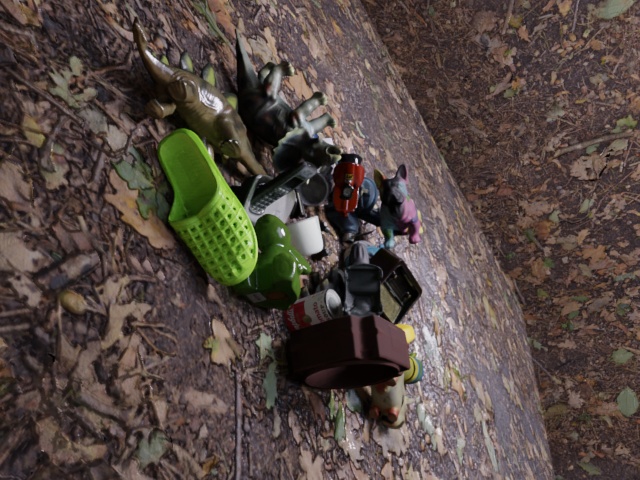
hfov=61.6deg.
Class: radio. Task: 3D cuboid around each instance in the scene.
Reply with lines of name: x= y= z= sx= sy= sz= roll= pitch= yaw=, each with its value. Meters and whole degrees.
radio: x=0.176 y=0.123 z=1.371 sx=0.073 sy=0.131 sz=0.229 roll=37 pitch=-7 yaw=35

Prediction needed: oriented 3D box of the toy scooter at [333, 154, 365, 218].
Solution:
toy scooter: x=0.065 y=-0.128 z=1.319 sx=0.184 sy=0.075 sz=0.135 roll=97 pitch=0 yaw=-82

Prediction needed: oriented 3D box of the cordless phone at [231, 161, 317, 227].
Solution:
cordless phone: x=-0.069 y=-0.097 z=1.060 sx=0.146 sy=0.184 sz=0.089 roll=19 pitch=48 yaw=-57

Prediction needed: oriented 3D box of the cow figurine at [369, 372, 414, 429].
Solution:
cow figurine: x=0.158 y=0.347 z=1.221 sx=0.127 sy=0.086 sz=0.194 roll=-48 pitch=135 yaw=-55

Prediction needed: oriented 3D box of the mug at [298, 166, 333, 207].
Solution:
mug: x=-0.005 y=-0.138 z=1.326 sx=0.081 sy=0.109 sz=0.107 roll=30 pitch=12 yaw=6

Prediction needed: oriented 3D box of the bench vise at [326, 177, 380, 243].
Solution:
bench vise: x=0.116 y=-0.083 z=1.497 sx=0.240 sy=0.129 sz=0.223 roll=24 pitch=51 yaw=-50

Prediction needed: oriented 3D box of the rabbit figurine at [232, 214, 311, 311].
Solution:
rabbit figurine: x=-0.077 y=0.035 z=1.007 sx=0.159 sy=0.121 sz=0.170 roll=45 pitch=35 yaw=-51

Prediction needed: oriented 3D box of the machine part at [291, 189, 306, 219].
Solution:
machine part: x=-0.076 y=-0.091 z=1.217 sx=0.139 sy=0.039 sz=0.084 roll=8 pitch=71 yaw=-64

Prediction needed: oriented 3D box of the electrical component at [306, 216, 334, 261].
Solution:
electrical component: x=-0.003 y=-0.003 z=1.273 sx=0.078 sy=0.045 sz=0.102 roll=47 pitch=31 yaw=-39

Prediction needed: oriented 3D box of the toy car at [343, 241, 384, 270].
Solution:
toy car: x=0.113 y=0.053 z=1.408 sx=0.161 sy=0.109 sz=0.103 roll=5 pitch=41 yaw=-50

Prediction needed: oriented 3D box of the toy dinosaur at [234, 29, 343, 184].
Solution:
toy dinosaur: x=-0.103 y=-0.285 z=1.204 sx=0.405 sy=0.192 sz=0.131 roll=41 pitch=-12 yaw=12

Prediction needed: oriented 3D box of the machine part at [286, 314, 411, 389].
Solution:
machine part: x=0.054 y=0.218 z=1.013 sx=0.200 sy=0.202 sz=0.087 roll=34 pitch=44 yaw=-50

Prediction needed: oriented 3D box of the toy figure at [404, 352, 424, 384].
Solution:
toy figure: x=0.218 y=0.328 z=1.375 sx=0.180 sy=0.089 sz=0.082 roll=25 pitch=41 yaw=-52

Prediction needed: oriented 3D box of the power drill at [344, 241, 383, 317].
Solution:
power drill: x=0.081 y=0.099 z=1.101 sx=0.207 sy=0.086 sz=0.232 roll=110 pitch=-18 yaw=-78

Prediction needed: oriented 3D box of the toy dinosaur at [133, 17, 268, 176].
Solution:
toy dinosaur: x=-0.197 y=-0.218 z=1.010 sx=0.470 sy=0.105 sz=0.199 roll=56 pitch=21 yaw=-45

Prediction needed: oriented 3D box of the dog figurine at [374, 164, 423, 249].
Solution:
dog figurine: x=0.207 y=-0.099 z=1.439 sx=0.191 sy=0.109 sz=0.219 roll=-60 pitch=140 yaw=-63

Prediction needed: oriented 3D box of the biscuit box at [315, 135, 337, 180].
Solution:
biscuit box: x=-0.023 y=-0.238 z=1.415 sx=0.202 sy=0.063 sz=0.059 roll=44 pitch=32 yaw=-40

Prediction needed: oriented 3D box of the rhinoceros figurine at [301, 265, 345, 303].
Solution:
rhinoceros figurine: x=0.028 y=0.118 z=1.200 sx=0.112 sy=0.073 sz=0.190 roll=64 pitch=26 yaw=-3
